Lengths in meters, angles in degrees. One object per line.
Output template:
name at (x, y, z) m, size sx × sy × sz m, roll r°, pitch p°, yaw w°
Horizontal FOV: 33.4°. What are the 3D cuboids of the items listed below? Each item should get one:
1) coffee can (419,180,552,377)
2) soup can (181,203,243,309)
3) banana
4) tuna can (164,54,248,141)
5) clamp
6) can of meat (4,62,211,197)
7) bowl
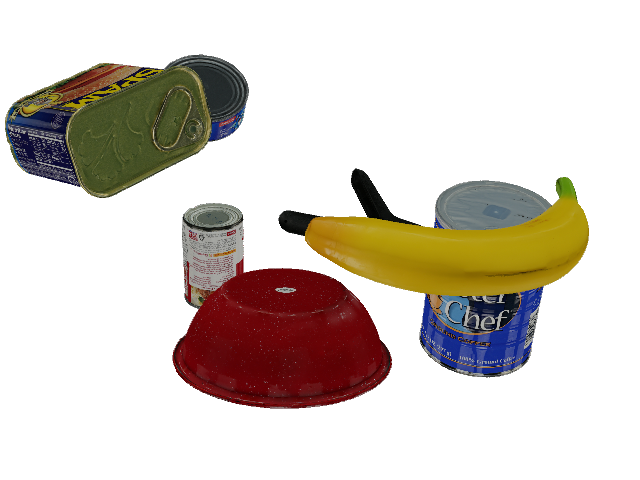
coffee can at (0.144, 0.033, 0.932) m, size 0.103 × 0.140 × 0.103 m, roll 2°, pitch 33°, yaw -2°
soup can at (-0.119, 0.018, 1.187) m, size 0.068 × 0.102 × 0.068 m, roll 1°, pitch 26°, yaw -1°
banana at (0.087, 0.004, 0.603) m, size 0.197 × 0.037 × 0.070 m, roll -8°, pitch 37°, yaw -32°
tuna can at (-0.113, -0.137, 1.028) m, size 0.086 × 0.086 × 0.034 m, roll 0°, pitch -35°, yaw -12°
clamp at (0.065, -0.003, 1.248) m, size 0.210 × 0.036 × 0.164 m, roll 38°, pitch 43°, yaw 26°
can of meat at (-0.134, -0.073, 0.667) m, size 0.101 × 0.057 × 0.084 m, roll -32°, pitch 31°, yaw -35°
bowl at (-0.027, 0.061, 0.777) m, size 0.162 × 0.055 × 0.162 m, roll 2°, pitch 19°, yaw -1°
